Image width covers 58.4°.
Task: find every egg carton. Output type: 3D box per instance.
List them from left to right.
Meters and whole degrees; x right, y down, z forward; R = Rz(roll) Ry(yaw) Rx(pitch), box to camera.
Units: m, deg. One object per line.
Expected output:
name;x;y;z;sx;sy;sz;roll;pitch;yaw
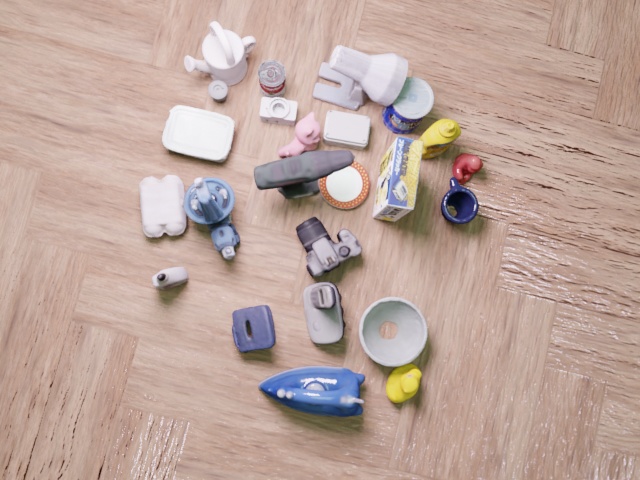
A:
egg carton;-0.380;-0.082;1.392;0.107;0.069;0.150;-7;85;-5

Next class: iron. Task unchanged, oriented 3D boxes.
iron;-0.019;0.360;1.339;0.258;0.141;0.119;4;84;-4

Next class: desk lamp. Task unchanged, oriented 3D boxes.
desk lamp;0.094;-0.391;1.383;0.203;0.213;0.118;15;84;-2

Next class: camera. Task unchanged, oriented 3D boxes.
camera;0.013;0.005;1.396;0.143;0.100;0.137;-30;87;-6

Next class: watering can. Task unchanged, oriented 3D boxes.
watering can;-0.237;-0.447;1.375;0.101;0.194;0.173;42;83;1

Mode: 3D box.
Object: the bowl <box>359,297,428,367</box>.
bowl;0.173;0.222;1.400;0.167;0.074;0.167;0;84;-4

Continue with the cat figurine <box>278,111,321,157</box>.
cat figurine;-0.044;-0.248;1.408;0.067;0.117;0.128;42;83;1

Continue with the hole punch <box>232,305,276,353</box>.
hole punch;-0.160;0.214;1.369;0.101;0.091;0.109;-12;85;-5

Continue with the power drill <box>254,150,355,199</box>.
power drill;-0.040;-0.157;1.354;0.229;0.208;0.076;-12;85;-5

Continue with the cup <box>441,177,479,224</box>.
cup;0.335;-0.093;1.432;0.091;0.095;0.118;-13;86;-5

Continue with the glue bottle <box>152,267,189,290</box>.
glue bottle;-0.354;0.089;1.325;0.078;0.173;0.037;-24;86;-6

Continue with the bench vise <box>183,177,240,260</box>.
bench vise;-0.236;-0.066;1.325;0.121;0.219;0.207;-38;88;-6

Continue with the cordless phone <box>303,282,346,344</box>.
cordless phone;0.014;0.171;1.338;0.094;0.185;0.148;-12;85;-5

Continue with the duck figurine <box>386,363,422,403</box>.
duck figurine;0.207;0.350;1.385;0.077;0.086;0.104;40;83;1

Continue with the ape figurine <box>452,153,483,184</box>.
ape figurine;0.377;-0.188;1.445;0.078;0.092;0.076;-8;85;-5
